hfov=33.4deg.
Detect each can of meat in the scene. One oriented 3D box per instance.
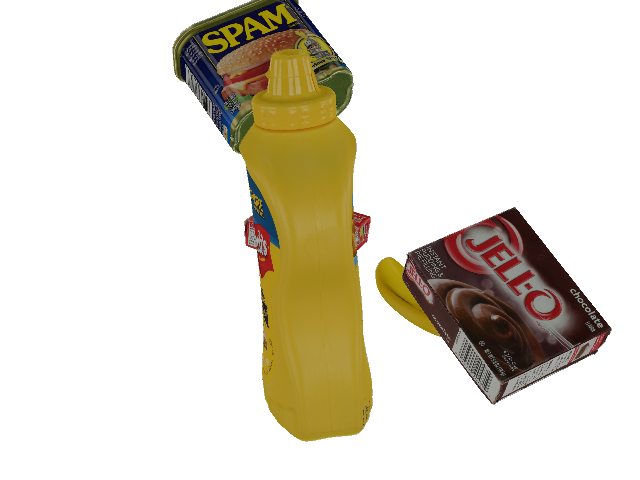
[{"bbox_3d":[-0.039,-0.117,0.747,0.102,0.084,0.057,-26,-26,-19],"label":"can of meat"}]

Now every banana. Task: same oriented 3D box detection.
[{"bbox_3d":[0.106,0.063,1.131,0.069,0.037,0.198,4,19,-38],"label":"banana"}]

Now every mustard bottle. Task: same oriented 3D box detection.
[{"bbox_3d":[-0.008,-0.001,0.544,0.058,0.192,0.096,-6,23,-5],"label":"mustard bottle"}]

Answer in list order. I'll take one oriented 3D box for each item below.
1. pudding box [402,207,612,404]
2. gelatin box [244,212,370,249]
[{"bbox_3d":[0.121,0.041,0.709,0.090,0.113,0.039,-23,-28,-20],"label":"pudding box"},{"bbox_3d":[-0.012,-0.009,0.941,0.089,0.030,0.073,18,31,22],"label":"gelatin box"}]
